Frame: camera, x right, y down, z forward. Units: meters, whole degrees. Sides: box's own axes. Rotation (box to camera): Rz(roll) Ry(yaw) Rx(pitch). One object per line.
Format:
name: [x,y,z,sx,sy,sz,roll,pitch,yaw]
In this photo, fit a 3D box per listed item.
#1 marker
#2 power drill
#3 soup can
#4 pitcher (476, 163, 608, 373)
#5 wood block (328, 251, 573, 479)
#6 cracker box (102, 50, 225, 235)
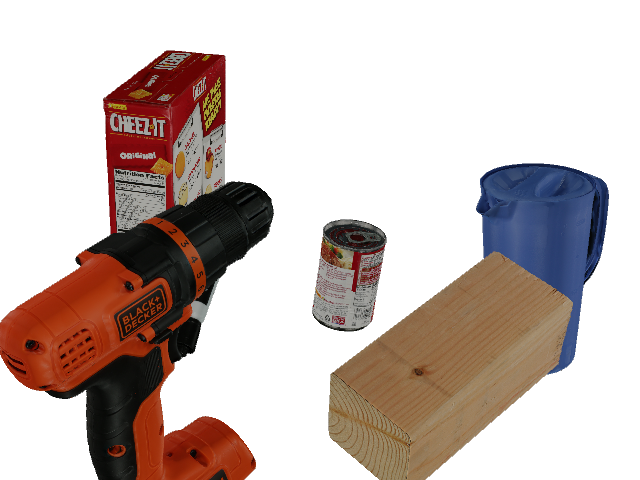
marker: [-0.088,0.033,0.811,0.020,0.121,0.020,13,-29,7]
power drill: [-0.088,0.074,0.623,0.057,0.188,0.184,21,42,38]
soup can: [0.030,0.038,1.142,0.068,0.102,0.068,6,27,-3]
pitcher: [0.268,0.033,1.296,0.149,0.243,0.145,3,24,14]
wood block: [0.111,0.109,0.912,0.205,0.090,0.091,-33,53,-30]
cracker box: [-0.144,-0.055,1.012,0.072,0.214,0.164,7,26,10]
